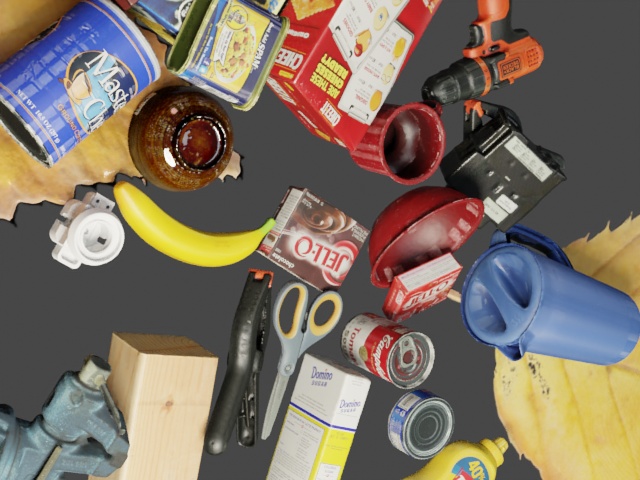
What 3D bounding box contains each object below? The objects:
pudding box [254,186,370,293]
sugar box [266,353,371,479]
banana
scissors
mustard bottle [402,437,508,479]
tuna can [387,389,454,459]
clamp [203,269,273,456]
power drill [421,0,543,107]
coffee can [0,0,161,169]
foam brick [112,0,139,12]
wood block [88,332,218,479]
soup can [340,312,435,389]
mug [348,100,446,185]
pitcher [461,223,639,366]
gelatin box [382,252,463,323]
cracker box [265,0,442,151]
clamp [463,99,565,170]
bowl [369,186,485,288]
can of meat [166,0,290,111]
[{"bbox_3d":[-0.008,0.001,1.226,0.113,0.039,0.090,32,83,-33],"label":"pudding box"},{"bbox_3d":[-0.005,0.229,1.247,0.048,0.093,0.176,20,90,-35],"label":"sugar box"},{"bbox_3d":[-0.140,-0.010,1.140,0.197,0.037,0.069,13,89,-38],"label":"banana"},{"bbox_3d":[-0.021,0.137,1.240,0.096,0.016,0.202,-9,116,-26],"label":"scissors"},{"bbox_3d":[0.174,0.319,1.402,0.191,0.058,0.096,-32,117,-23],"label":"mustard bottle"},{"bbox_3d":[0.130,0.237,1.371,0.086,0.034,0.086,-8,105,-31],"label":"tuna can"},{"bbox_3d":[-0.081,0.139,1.186,0.036,0.164,0.210,8,76,10],"label":"clamp"},{"bbox_3d":[0.183,-0.265,1.280,0.184,0.057,0.187,-26,116,-29],"label":"power drill"},{"bbox_3d":[-0.236,-0.151,1.008,0.140,0.103,0.102,-44,120,-17],"label":"coffee can"},{"bbox_3d":[-0.165,-0.255,0.983,0.078,0.051,0.053,-40,106,-14],"label":"foam brick"},{"bbox_3d":[-0.181,0.211,1.132,0.090,0.090,0.206,7,97,-33],"label":"wood block"},{"bbox_3d":[0.079,0.130,1.272,0.068,0.102,0.068,-8,105,-31],"label":"soup can"},{"bbox_3d":[0.092,-0.124,1.236,0.117,0.082,0.093,-45,120,-16],"label":"mug"},{"bbox_3d":[0.311,0.084,1.406,0.242,0.145,0.149,17,103,-38],"label":"pitcher"},{"bbox_3d":[0.124,0.060,1.306,0.089,0.030,0.073,-24,153,-27],"label":"gelatin box"},{"bbox_3d":[0.033,-0.229,1.154,0.213,0.072,0.164,-60,148,-7],"label":"cracker box"},{"bbox_3d":[0.227,-0.104,1.355,0.171,0.039,0.120,41,84,-26],"label":"clamp"},{"bbox_3d":[0.114,-0.014,1.264,0.162,0.055,0.162,-29,156,-14],"label":"bowl"},{"bbox_3d":[-0.091,-0.190,1.039,0.083,0.058,0.102,24,91,-31],"label":"can of meat"}]
